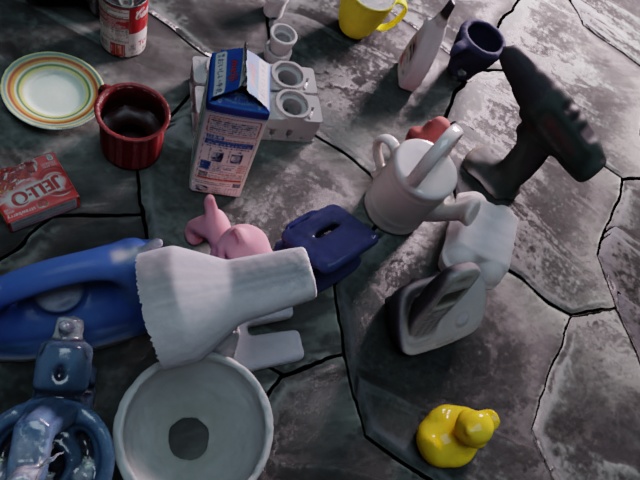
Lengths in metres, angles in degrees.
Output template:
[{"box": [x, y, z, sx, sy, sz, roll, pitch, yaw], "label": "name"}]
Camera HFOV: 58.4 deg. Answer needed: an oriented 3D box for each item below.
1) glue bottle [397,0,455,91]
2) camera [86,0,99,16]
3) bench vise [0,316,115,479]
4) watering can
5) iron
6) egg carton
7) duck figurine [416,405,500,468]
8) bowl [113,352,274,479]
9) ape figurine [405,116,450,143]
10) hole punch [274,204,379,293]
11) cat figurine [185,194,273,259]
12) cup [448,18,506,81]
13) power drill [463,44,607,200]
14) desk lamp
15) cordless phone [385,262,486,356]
[{"box": [0.179, -0.332, 0.957, 0.037, 0.173, 0.078, 8, 62, -15], "label": "glue bottle"}, {"box": [-0.373, -0.413, 0.840, 0.137, 0.100, 0.143, -13, 70, -25], "label": "camera"}, {"box": [-0.259, 0.166, 0.521, 0.122, 0.219, 0.207, -11, 69, -24], "label": "bench vise"}, {"box": [0.150, -0.089, 0.812, 0.173, 0.194, 0.101, 26, 59, -6], "label": "watering can"}, {"box": [-0.286, 0.057, 0.612, 0.259, 0.141, 0.118, -16, 71, -26], "label": "iron"}, {"box": [0.240, 0.000, 0.873, 0.107, 0.069, 0.150, 25, 59, -6], "label": "egg carton"}, {"box": [0.178, 0.242, 0.719, 0.105, 0.086, 0.077, -14, 70, -25], "label": "duck figurine"}, {"box": [-0.139, 0.211, 0.627, 0.168, 0.074, 0.167, 8, 62, -16], "label": "bowl"}, {"box": [0.180, -0.163, 0.920, 0.078, 0.092, 0.076, 33, 58, -2], "label": "ape figurine"}, {"box": [0.007, 0.003, 0.775, 0.109, 0.091, 0.101, -32, 78, -30], "label": "hole punch"}, {"box": [-0.110, -0.001, 0.718, 0.067, 0.117, 0.127, -30, 77, -29], "label": "cat figurine"}, {"box": [0.264, -0.331, 1.033, 0.118, 0.095, 0.091, -26, 75, -28], "label": "cup"}, {"box": [0.321, -0.163, 0.902, 0.229, 0.208, 0.076, 45, 59, 6], "label": "power drill"}, {"box": [-0.098, 0.075, 0.628, 0.204, 0.213, 0.118, -8, 67, -23], "label": "desk lamp"}, {"box": [0.176, 0.074, 0.745, 0.148, 0.185, 0.094, -16, 71, -26], "label": "cordless phone"}]
